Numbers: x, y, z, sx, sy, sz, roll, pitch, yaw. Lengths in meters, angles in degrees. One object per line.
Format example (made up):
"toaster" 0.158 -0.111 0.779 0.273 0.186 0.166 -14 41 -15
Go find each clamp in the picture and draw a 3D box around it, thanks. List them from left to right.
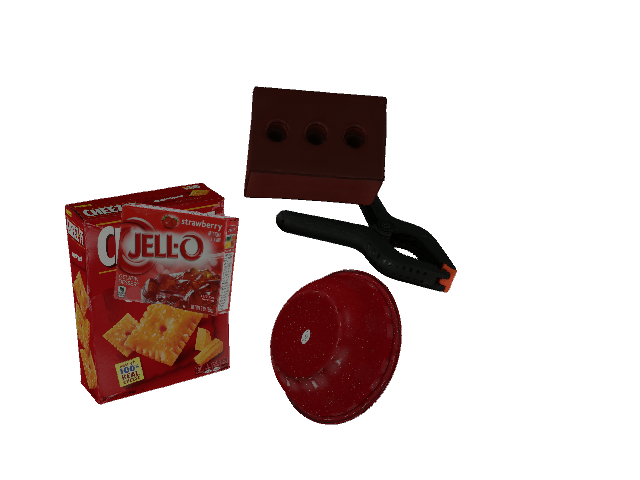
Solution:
"clamp" 0.061 -0.003 1.248 0.210 0.036 0.164 38 43 26

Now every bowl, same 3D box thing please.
"bowl" 0.002 0.101 1.070 0.162 0.162 0.055 0 -16 43

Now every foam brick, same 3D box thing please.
"foam brick" -0.004 -0.054 0.617 0.078 0.053 0.051 3 -14 -3

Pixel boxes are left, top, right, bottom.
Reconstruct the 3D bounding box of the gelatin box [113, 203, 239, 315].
"gelatin box" -0.110 0.013 0.805 0.089 0.073 0.030 9 6 18

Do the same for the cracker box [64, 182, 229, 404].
"cracker box" -0.186 0.057 1.180 0.163 0.214 0.072 -12 23 -29
